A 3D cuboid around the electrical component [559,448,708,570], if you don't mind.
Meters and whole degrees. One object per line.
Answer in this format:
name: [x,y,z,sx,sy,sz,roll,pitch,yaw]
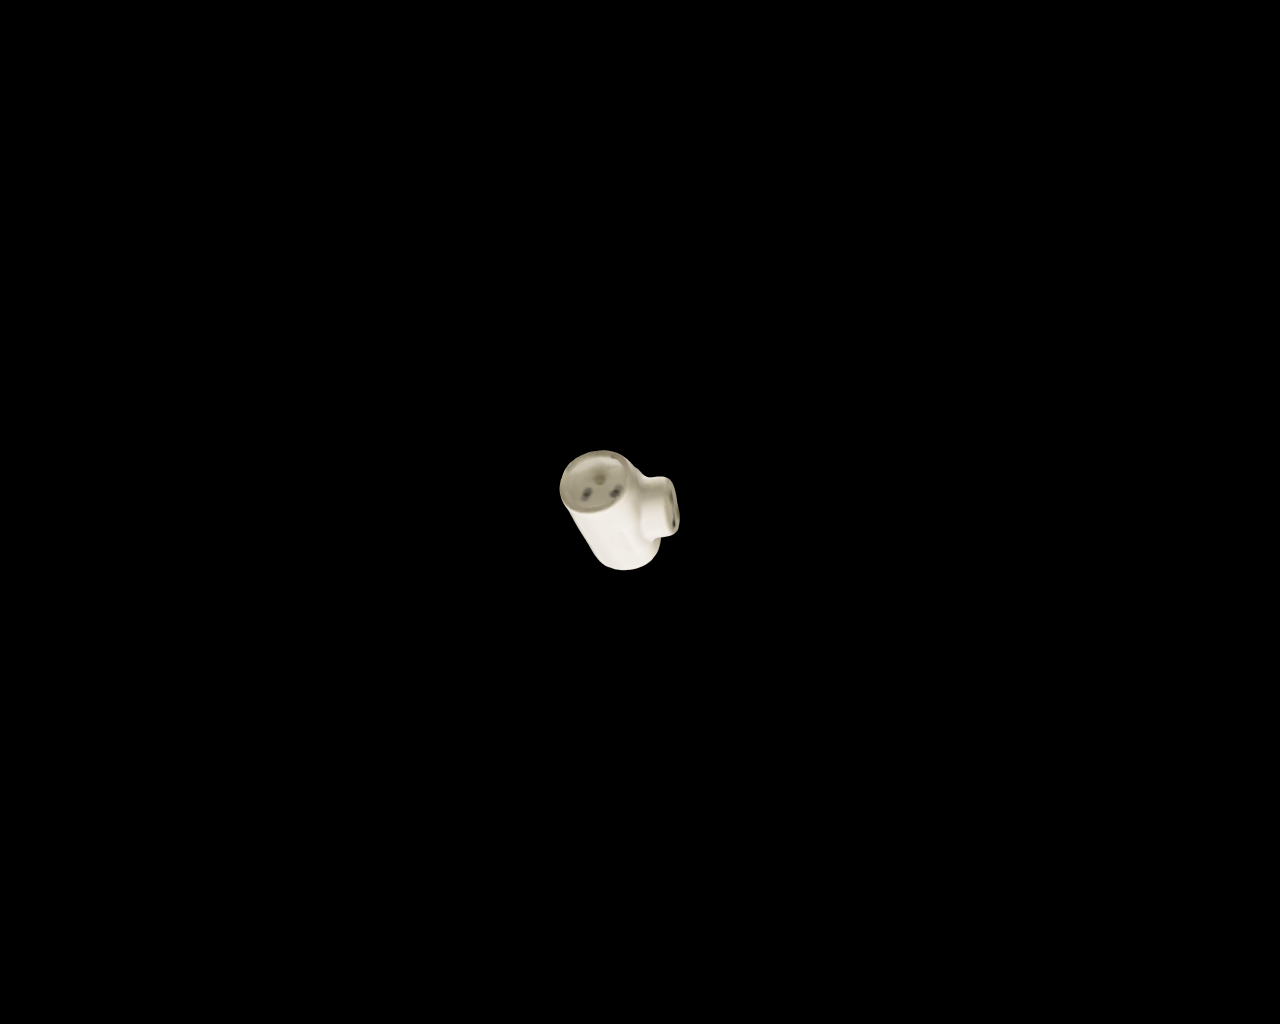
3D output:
electrical component: [0.001,-0.003,0.650,0.079,0.043,0.077,-8,-31,13]
